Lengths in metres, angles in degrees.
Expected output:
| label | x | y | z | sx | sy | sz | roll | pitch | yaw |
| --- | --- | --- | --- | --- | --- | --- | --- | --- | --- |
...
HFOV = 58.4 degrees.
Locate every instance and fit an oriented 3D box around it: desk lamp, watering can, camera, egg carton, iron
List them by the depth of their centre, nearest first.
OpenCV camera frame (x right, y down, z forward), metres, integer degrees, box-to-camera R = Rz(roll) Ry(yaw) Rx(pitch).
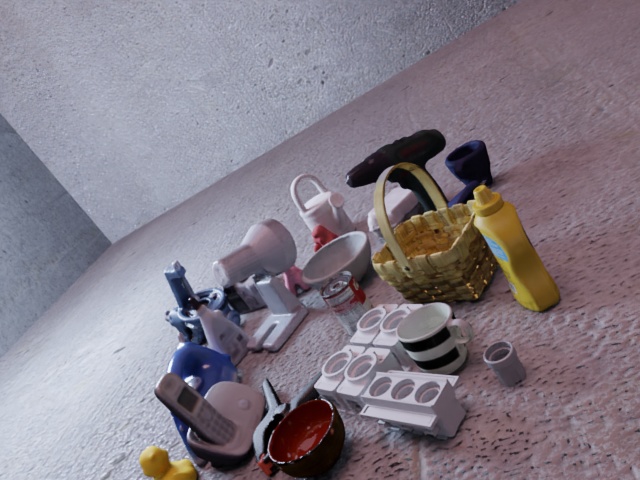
| label | x | y | z | sx | sy | sz | roll | pitch | yaw |
| --- | --- | --- | --- | --- | --- | --- | --- | --- | --- |
| iron | -0.238 | 0.279 | 1.056 | 0.118 | 0.142 | 0.258 | -32 | 20 | 9 |
| desk lamp | -0.117 | 0.088 | 1.198 | 0.117 | 0.214 | 0.203 | -13 | 29 | 46 |
| egg carton | 0.180 | -0.065 | 1.295 | 0.150 | 0.069 | 0.107 | -44 | 21 | -25 |
| camera | -0.167 | 0.099 | 1.425 | 0.142 | 0.101 | 0.137 | -19 | 25 | 37 |
| watering can | 0.004 | -0.081 | 1.429 | 0.172 | 0.194 | 0.101 | -19 | 25 | 37 |

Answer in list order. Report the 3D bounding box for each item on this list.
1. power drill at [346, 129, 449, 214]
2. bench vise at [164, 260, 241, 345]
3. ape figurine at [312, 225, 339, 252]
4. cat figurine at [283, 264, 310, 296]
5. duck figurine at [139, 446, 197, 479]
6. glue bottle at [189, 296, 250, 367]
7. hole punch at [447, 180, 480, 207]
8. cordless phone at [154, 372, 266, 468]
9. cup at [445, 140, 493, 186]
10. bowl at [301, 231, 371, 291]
| label | x | y | z | sx | sy | sz | roll | pitch | yaw |
| --- | --- | --- | --- | --- | --- | --- | --- | --- | --- |
| power drill | 0.187 | -0.114 | 1.187 | 0.230 | 0.209 | 0.075 | -40 | 20 | -14 |
| bench vise | -0.320 | 0.155 | 1.363 | 0.207 | 0.220 | 0.121 | -27 | 21 | 21 |
| ape figurine | 0.013 | 0.005 | 1.368 | 0.076 | 0.092 | 0.077 | -38 | 20 | -9 |
| cat figurine | -0.082 | 0.062 | 1.348 | 0.067 | 0.118 | 0.127 | -35 | 19 | 0 |
| duck figurine | -0.258 | 0.378 | 0.942 | 0.104 | 0.086 | 0.078 | -8 | 32 | 52 |
| glue bottle | -0.217 | 0.184 | 1.199 | 0.037 | 0.173 | 0.078 | -12 | 29 | 47 |
| hole punch | 0.261 | -0.050 | 1.093 | 0.100 | 0.091 | 0.109 | -7 | 33 | 53 |
| cordless phone | -0.179 | 0.263 | 0.932 | 0.094 | 0.185 | 0.147 | -27 | 21 | 22 |
| cup | 0.321 | -0.144 | 1.209 | 0.091 | 0.095 | 0.118 | -19 | 25 | 38 |
| bowl | 0.047 | 0.059 | 1.210 | 0.167 | 0.075 | 0.167 | -30 | 20 | 13 |
